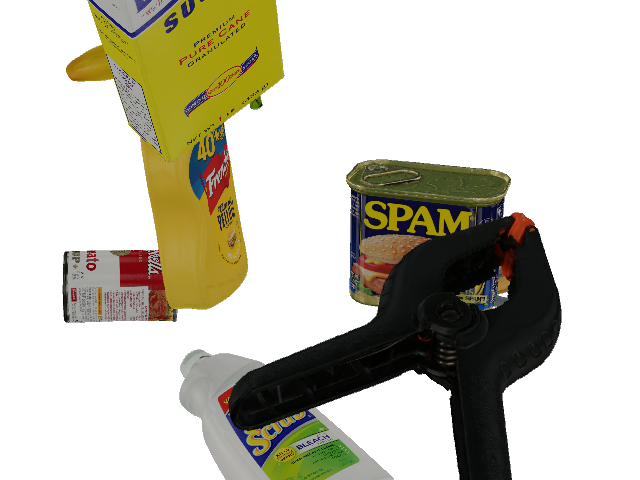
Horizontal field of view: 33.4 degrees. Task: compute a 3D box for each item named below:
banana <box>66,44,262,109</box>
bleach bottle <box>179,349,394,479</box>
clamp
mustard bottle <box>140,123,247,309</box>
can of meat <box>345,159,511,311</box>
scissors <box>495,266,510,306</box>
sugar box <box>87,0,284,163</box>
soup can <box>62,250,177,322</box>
[{"bbox_3d":[-0.136,-0.164,0.983,0.198,0.037,0.069,9,46,18],"label":"banana"},{"bbox_3d":[-0.049,0.160,0.851,0.102,0.068,0.251,-22,34,-27],"label":"bleach bottle"},{"bbox_3d":[0.059,0.051,0.448,0.120,0.039,0.171,35,54,23],"label":"clamp"},{"bbox_3d":[-0.099,-0.051,0.810,0.058,0.191,0.096,1,24,18],"label":"mustard bottle"},{"bbox_3d":[0.068,-0.001,0.691,0.102,0.084,0.057,7,23,16],"label":"can of meat"},{"bbox_3d":[0.140,0.049,1.100,0.201,0.016,0.096,-7,40,-29],"label":"scissors"},{"bbox_3d":[-0.069,-0.124,0.553,0.093,0.048,0.176,-41,-21,-17],"label":"sugar box"},{"bbox_3d":[-0.185,0.043,0.989,0.102,0.068,0.068,0,0,-10],"label":"soup can"}]
